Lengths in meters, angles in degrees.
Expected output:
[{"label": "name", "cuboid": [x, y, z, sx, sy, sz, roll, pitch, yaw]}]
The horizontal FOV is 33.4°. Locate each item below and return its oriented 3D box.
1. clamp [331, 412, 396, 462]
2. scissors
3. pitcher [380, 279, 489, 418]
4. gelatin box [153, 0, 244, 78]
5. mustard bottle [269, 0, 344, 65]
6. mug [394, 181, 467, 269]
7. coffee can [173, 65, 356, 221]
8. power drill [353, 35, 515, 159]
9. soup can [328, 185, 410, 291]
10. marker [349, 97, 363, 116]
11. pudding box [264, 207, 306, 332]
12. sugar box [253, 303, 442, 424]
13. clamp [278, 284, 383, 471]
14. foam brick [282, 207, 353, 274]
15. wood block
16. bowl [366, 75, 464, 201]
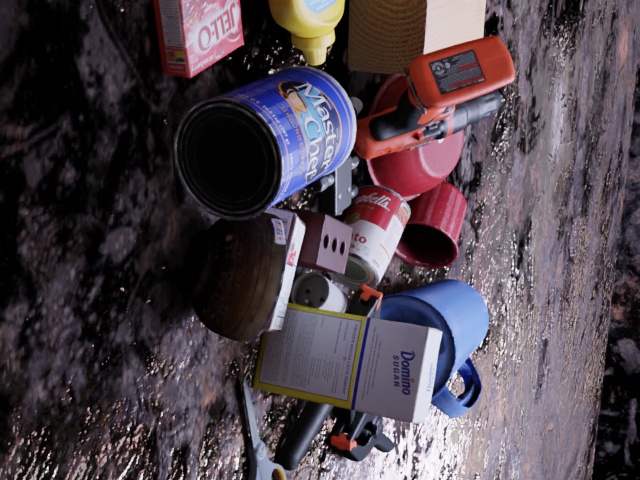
[{"label": "clamp", "cuboid": [0.062, 0.240, 1.345, 0.171, 0.039, 0.120, -29, 120, -55]}, {"label": "scissors", "cuboid": [-0.070, 0.232, 1.076, 0.096, 0.016, 0.201, -62, 150, -35]}, {"label": "pitcher", "cuboid": [0.144, 0.127, 1.362, 0.242, 0.145, 0.149, -15, 109, -67]}, {"label": "gelatin box", "cuboid": [-0.094, -0.178, 0.847, 0.089, 0.030, 0.073, -45, 139, -52]}, {"label": "mustard bottle", "cuboid": [-0.014, -0.249, 0.963, 0.096, 0.058, 0.191, -50, 142, -45]}, {"label": "mug", "cuboid": [0.135, -0.017, 1.359, 0.117, 0.093, 0.081, 119, -6, -55]}, {"label": "coffee can", "cuboid": [-0.044, -0.085, 0.906, 0.140, 0.103, 0.103, -35, 130, -57]}, {"label": "power drill", "cuboid": [0.135, -0.149, 1.123, 0.057, 0.184, 0.188, 66, -16, 8]}, {"label": "soup can", "cuboid": [0.052, -0.002, 1.193, 0.102, 0.069, 0.068, -63, 151, -32]}, {"label": "marker", "cuboid": [0.014, -0.109, 1.126, 0.121, 0.020, 0.020, -59, 148, -39]}, {"label": "pudding box", "cuboid": [-0.046, 0.030, 0.999, 0.090, 0.039, 0.113, 55, 49, -83]}, {"label": "sugar box", "cuboid": [0.026, 0.118, 1.046, 0.048, 0.176, 0.093, 21, 79, -64]}, {"label": "clamp", "cuboid": [0.019, 0.149, 1.172, 0.164, 0.036, 0.210, -33, 144, -57]}, {"label": "foam brick", "cuboid": [-0.007, 0.001, 1.082, 0.078, 0.051, 0.053, 21, 80, -65]}, {"label": "wood block", "cuboid": [0.113, -0.248, 1.205, 0.205, 0.090, 0.091, -35, 130, -58]}, {"label": "bowl", "cuboid": [0.123, -0.122, 1.266, 0.161, 0.055, 0.162, -14, 108, -47]}]
